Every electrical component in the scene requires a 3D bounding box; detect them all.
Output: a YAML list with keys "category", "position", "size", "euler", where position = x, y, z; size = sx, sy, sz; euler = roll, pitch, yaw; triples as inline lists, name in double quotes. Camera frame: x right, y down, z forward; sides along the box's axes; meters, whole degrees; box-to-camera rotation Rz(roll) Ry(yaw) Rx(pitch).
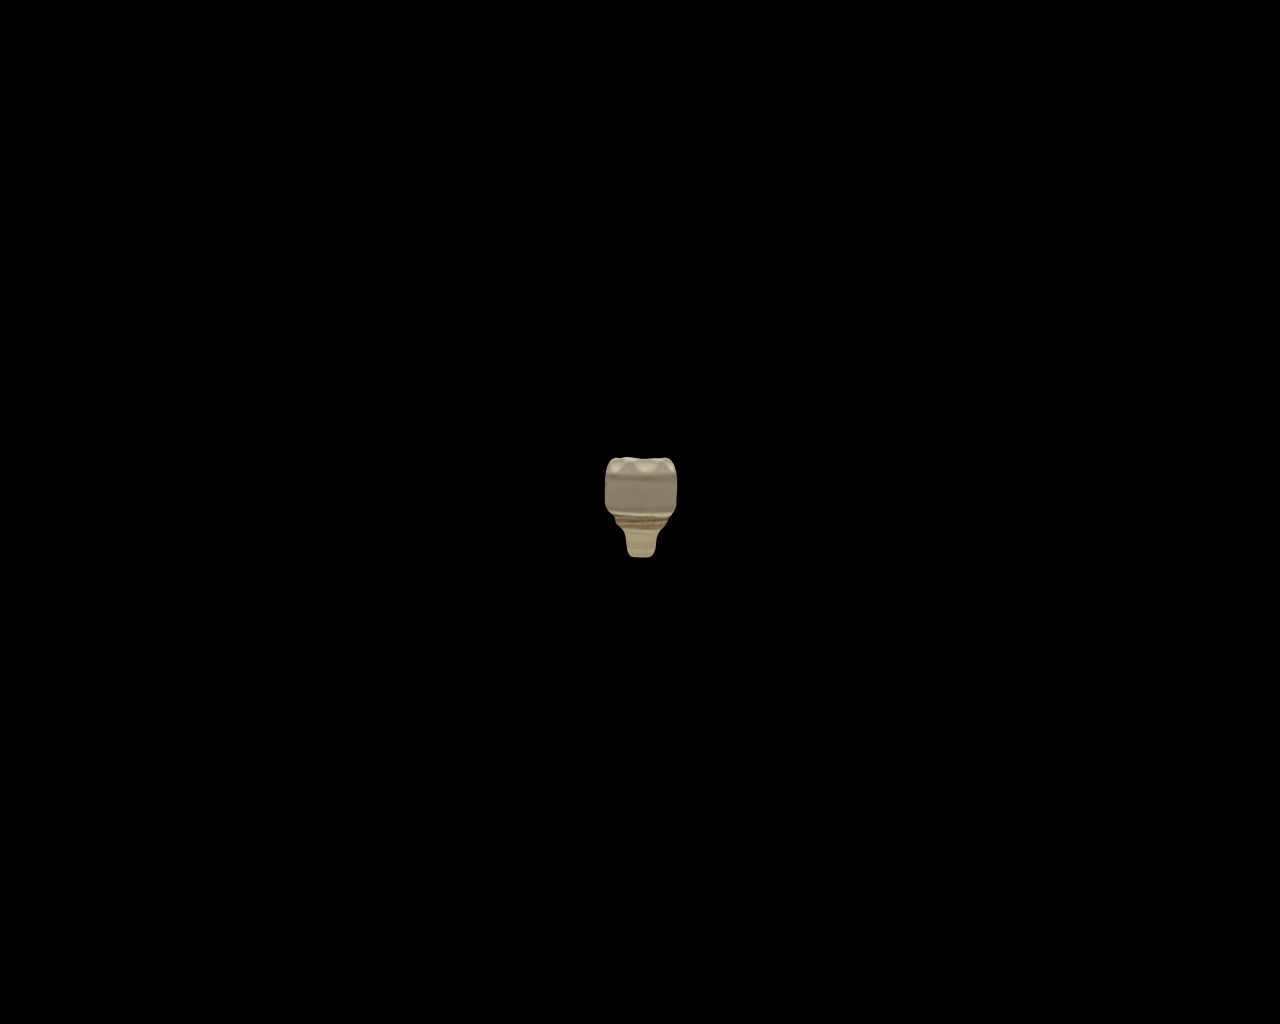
- category: "electrical component"
  position: [0.001, -0.003, 0.650]
  size: [0.043, 0.062, 0.043]
  euler: [0, 3, 0]
